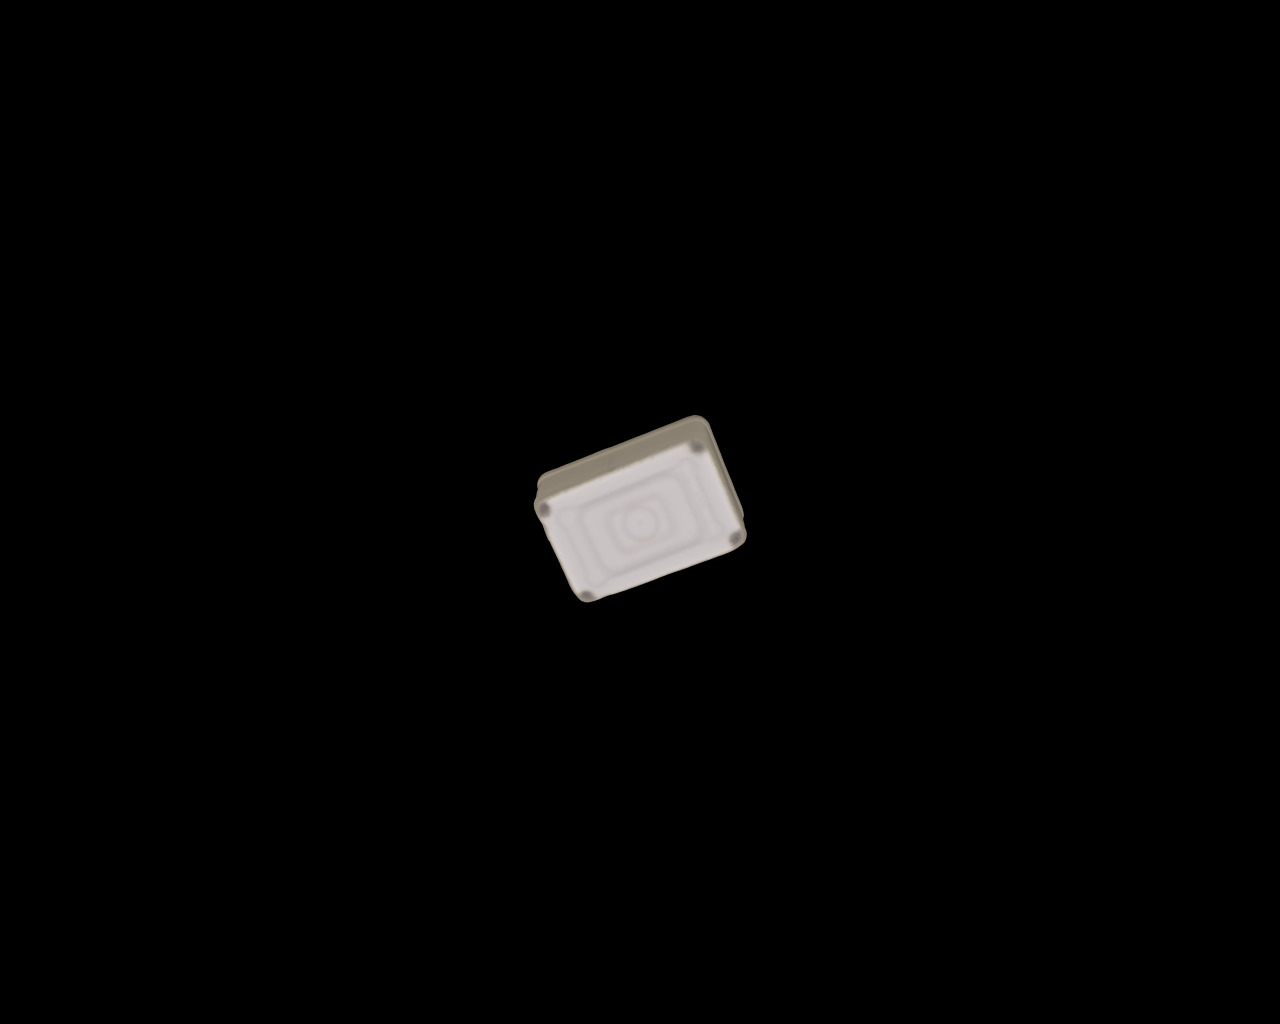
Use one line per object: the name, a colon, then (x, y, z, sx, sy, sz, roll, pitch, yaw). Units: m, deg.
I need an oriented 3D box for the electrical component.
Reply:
electrical component: (0.001, -0.003, 0.650, 0.113, 0.078, 0.057, -21, 18, 7)
